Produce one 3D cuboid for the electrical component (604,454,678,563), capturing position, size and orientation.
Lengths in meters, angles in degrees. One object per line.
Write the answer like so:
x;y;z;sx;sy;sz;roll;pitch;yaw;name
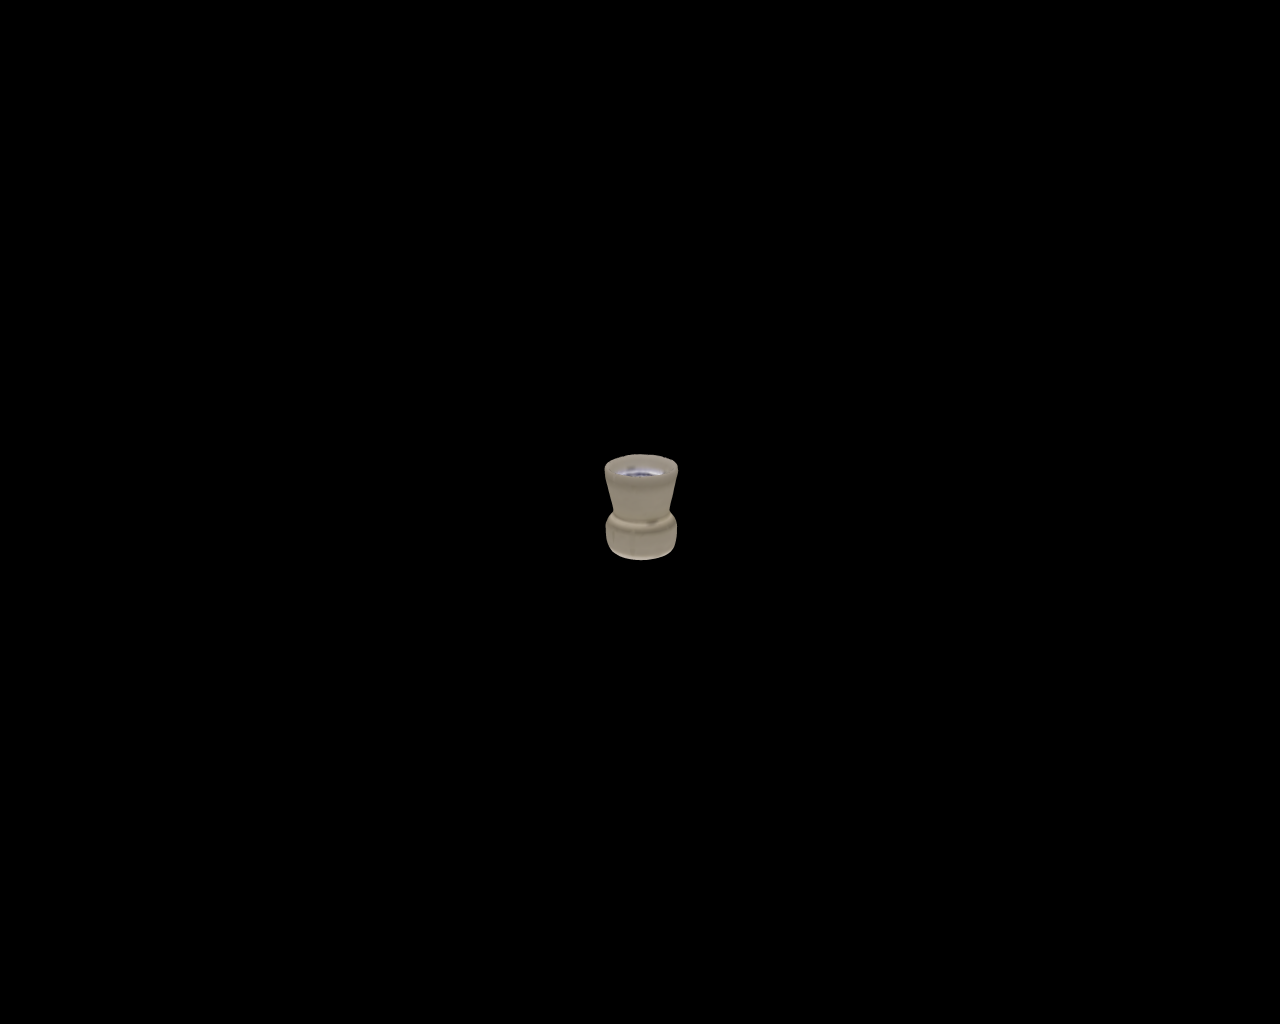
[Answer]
0.001;-0.003;0.650;0.045;0.055;0.045;0;21;0;electrical component
